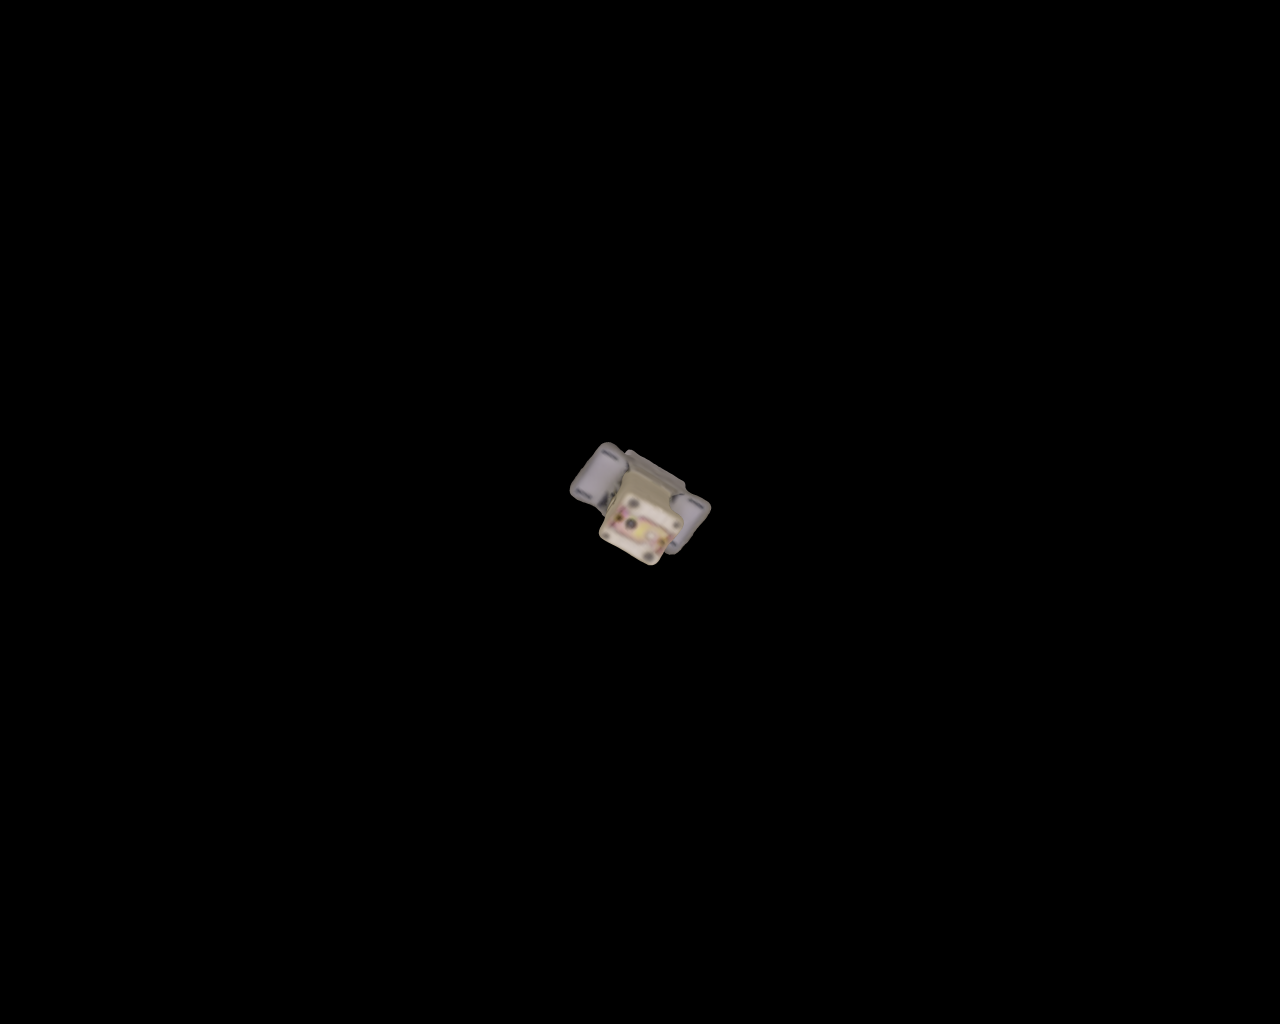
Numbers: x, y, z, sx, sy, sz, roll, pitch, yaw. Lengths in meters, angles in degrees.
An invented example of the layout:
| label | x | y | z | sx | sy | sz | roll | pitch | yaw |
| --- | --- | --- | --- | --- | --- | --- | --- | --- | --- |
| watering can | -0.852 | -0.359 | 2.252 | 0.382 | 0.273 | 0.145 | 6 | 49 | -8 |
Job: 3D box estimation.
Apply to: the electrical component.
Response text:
| label | x | y | z | sx | sy | sz | roll | pitch | yaw |
| --- | --- | --- | --- | --- | --- | --- | --- | --- | --- |
| electrical component | 0.001 | -0.003 | 0.650 | 0.081 | 0.042 | 0.064 | 30 | 23 | -14 |
